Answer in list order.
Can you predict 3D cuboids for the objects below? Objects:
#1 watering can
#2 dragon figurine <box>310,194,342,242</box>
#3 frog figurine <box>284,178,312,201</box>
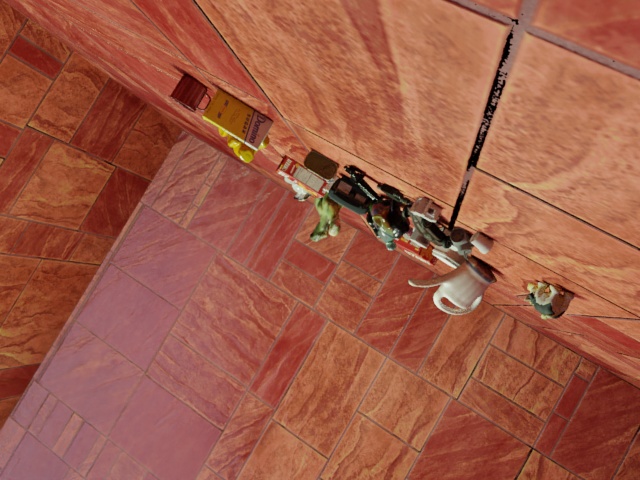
[{"bbox_3d":[0.473,0.149,1.783,0.344,0.222,0.106,31,-164,-36],"label":"watering can"},{"bbox_3d":[0.007,-0.113,2.250,0.121,0.243,0.413,26,179,-25],"label":"dragon figurine"},{"bbox_3d":[-0.089,-0.261,2.267,0.139,0.123,0.157,-108,-1,-70],"label":"frog figurine"}]
